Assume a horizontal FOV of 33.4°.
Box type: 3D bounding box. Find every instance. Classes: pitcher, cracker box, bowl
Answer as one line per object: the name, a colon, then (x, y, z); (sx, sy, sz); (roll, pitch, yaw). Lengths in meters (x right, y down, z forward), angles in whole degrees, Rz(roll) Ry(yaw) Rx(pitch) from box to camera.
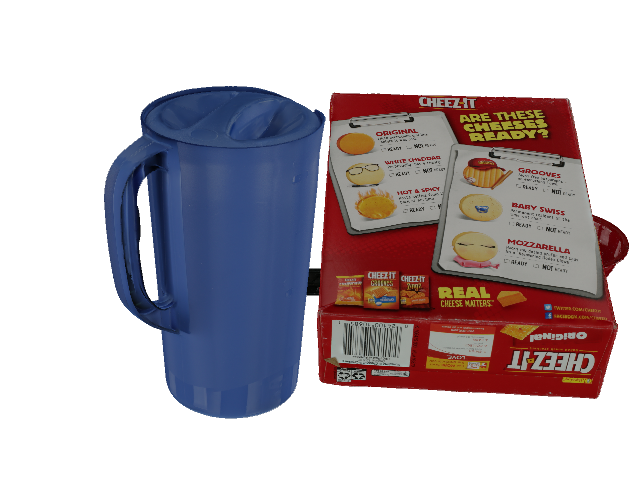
pitcher: (-0.076, 0.014, 0.815); (0.149, 0.243, 0.145); (3, 26, 0)
cracker box: (0.084, -0.004, 0.669); (0.164, 0.072, 0.213); (2, 42, 2)
bowl: (0.253, 0.020, 1.175); (0.162, 0.055, 0.162); (-1, 27, 0)

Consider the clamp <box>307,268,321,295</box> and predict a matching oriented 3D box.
clamp: (-0.091, 0.045, 1.041); (0.210, 0.036, 0.164); (11, 20, 44)
